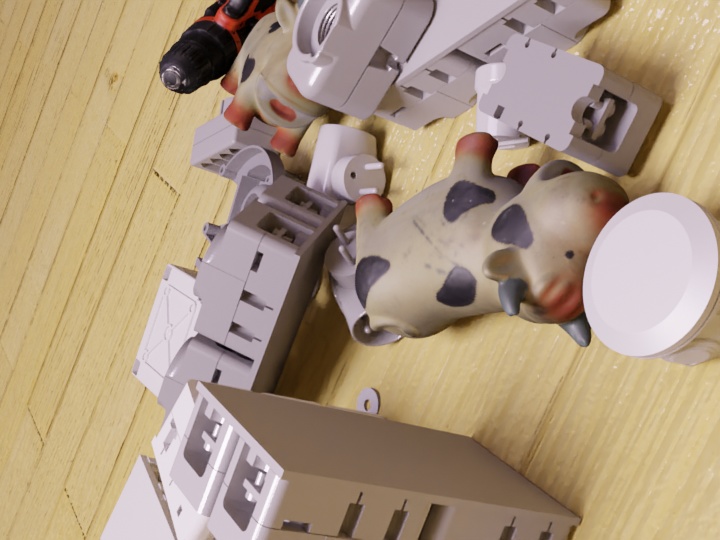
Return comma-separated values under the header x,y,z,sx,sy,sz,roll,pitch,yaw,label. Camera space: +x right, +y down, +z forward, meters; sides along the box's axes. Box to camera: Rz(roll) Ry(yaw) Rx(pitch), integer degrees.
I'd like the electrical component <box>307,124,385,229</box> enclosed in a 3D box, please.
x,y,z,sx,sy,sz,roll,pitch,yaw,label
-0.007,-0.066,0.798,0.079,0.044,0.077,3,78,57,electrical component

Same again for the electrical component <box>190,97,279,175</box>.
x,y,z,sx,sy,sz,roll,pitch,yaw,label
-0.110,-0.133,0.978,0.083,0.047,0.075,-15,63,53,electrical component

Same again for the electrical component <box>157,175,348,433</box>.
x,y,z,sx,sy,sz,roll,pitch,yaw,label
-0.081,0.035,0.771,0.105,0.060,0.186,-54,-12,-62,electrical component

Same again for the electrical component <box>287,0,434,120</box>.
x,y,z,sx,sy,sz,roll,pitch,yaw,label
-0.005,-0.154,0.706,0.095,0.059,0.053,-57,36,23,electrical component

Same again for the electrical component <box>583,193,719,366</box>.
x,y,z,sx,sy,sz,roll,pitch,yaw,label
0.153,0.007,0.523,0.080,0.051,0.080,-28,54,47,electrical component

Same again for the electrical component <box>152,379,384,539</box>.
x,y,z,sx,sy,sz,roll,pitch,yaw,label
-0.040,0.124,0.664,0.061,0.150,0.089,-59,36,23,electrical component

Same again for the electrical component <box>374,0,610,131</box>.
x,y,z,sx,sy,sz,roll,pitch,yaw,label
0.077,-0.178,0.710,0.186,0.060,0.105,-26,55,49,electrical component

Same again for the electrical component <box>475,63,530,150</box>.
x,y,z,sx,sy,sz,roll,pitch,yaw,label
0.091,-0.102,0.675,0.040,0.040,0.046,-6,76,55,electrical component

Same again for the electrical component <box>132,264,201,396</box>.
x,y,z,sx,sy,sz,roll,pitch,yaw,label
-0.142,0.060,0.930,0.109,0.056,0.108,24,96,57,electrical component

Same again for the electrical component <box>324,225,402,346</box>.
x,y,z,sx,sy,sz,roll,pitch,yaw,label
0.000,0.000,0.731,0.044,0.079,0.077,-24,49,9,electrical component

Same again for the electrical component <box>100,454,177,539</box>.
x,y,z,sx,sy,sz,roll,pitch,yaw,label
-0.146,0.230,0.855,0.089,0.062,0.150,-63,34,15,electrical component

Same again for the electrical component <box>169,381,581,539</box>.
x,y,z,sx,sy,sz,roll,pitch,yaw,label
0.006,0.122,0.563,0.105,0.186,0.060,31,102,56,electrical component

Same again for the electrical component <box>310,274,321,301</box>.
x,y,z,sx,sy,sz,roll,pitch,yaw,label
-0.060,0.004,0.844,0.040,0.046,0.040,-29,53,47,electrical component

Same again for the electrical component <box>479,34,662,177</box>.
x,y,z,sx,sy,sz,roll,pitch,yaw,label
0.120,-0.093,0.611,0.089,0.056,0.050,42,110,55,electrical component
